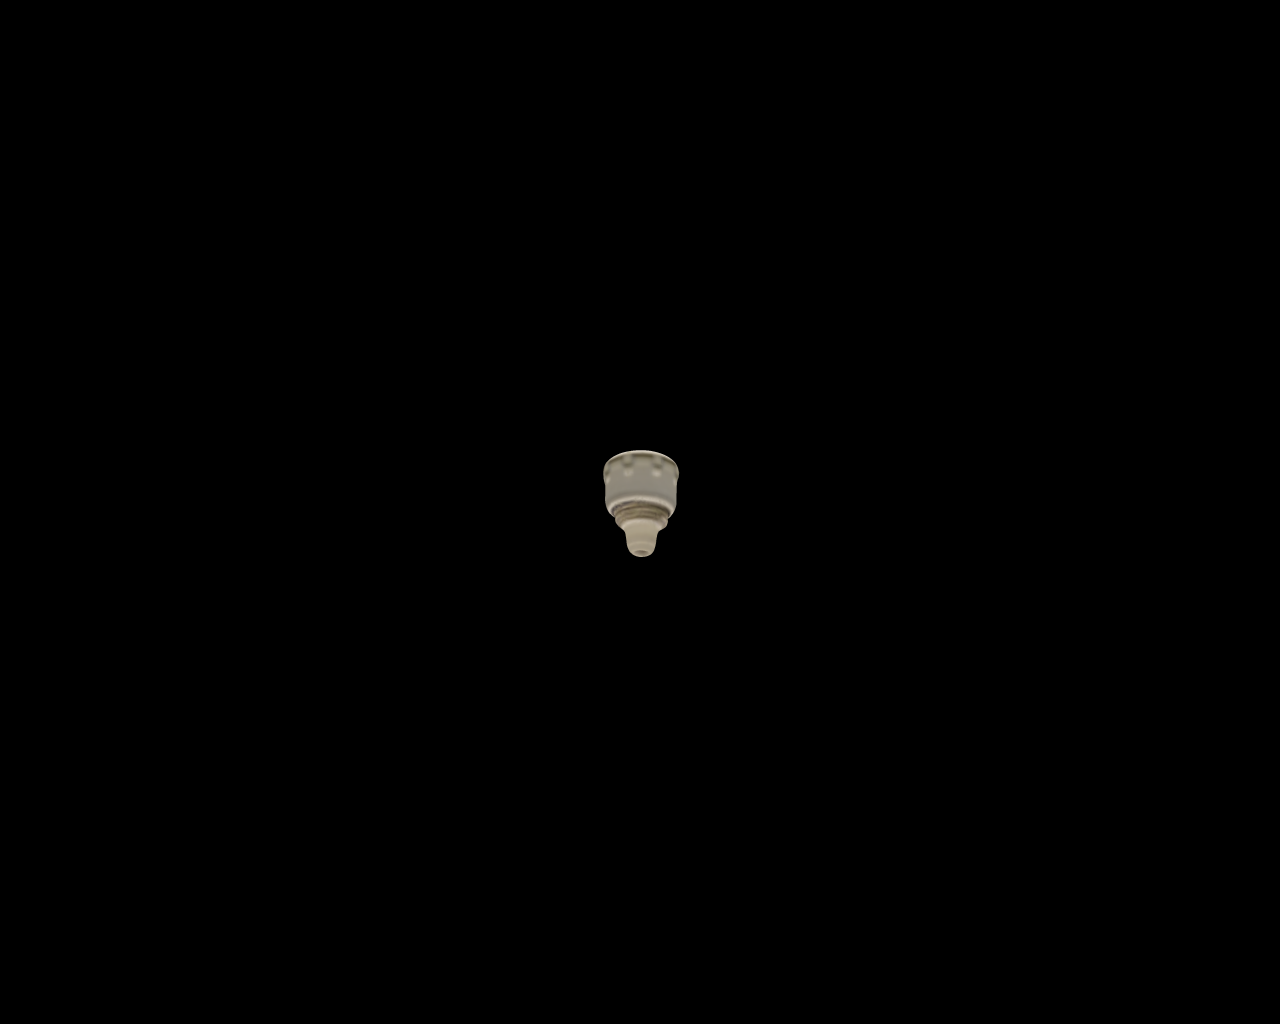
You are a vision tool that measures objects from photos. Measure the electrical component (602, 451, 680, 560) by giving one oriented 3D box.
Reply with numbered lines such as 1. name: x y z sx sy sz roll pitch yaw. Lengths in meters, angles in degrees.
1. electrical component: 0.001 -0.003 0.650 0.048 0.062 0.048 0 -24 0
